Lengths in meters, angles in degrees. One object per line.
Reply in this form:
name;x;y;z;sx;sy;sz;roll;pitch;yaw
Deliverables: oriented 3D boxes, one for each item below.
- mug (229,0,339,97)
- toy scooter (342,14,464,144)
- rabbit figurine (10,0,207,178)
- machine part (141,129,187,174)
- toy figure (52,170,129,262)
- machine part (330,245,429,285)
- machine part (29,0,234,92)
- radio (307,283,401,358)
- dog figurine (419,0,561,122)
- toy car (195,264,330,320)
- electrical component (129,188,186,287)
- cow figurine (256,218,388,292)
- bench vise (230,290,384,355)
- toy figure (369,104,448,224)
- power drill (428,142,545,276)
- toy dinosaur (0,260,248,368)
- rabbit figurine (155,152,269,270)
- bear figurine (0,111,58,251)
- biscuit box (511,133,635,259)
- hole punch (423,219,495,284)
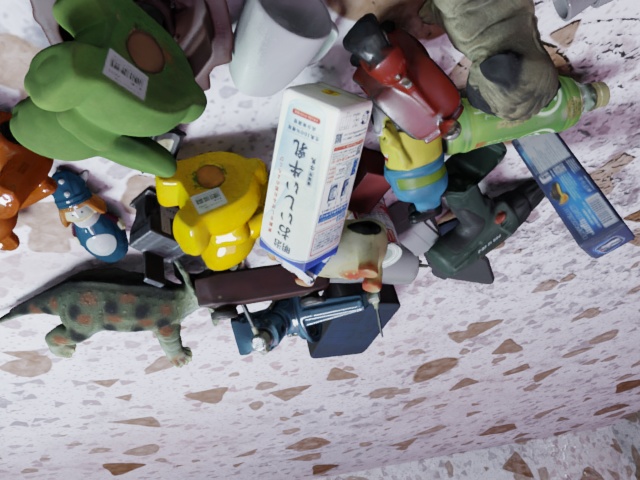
mug;-0.041;-0.197;0.544;0.109;0.081;0.107;-16;164;-41
toy scooter;0.088;-0.154;0.534;0.135;0.184;0.075;44;108;-4
rabbit figurine;-0.195;-0.124;0.479;0.170;0.121;0.159;-18;156;34
machine part;-0.231;-0.111;0.624;0.139;0.039;0.084;2;151;-26
toy figure;-0.300;-0.029;0.701;0.064;0.058;0.154;-47;151;-22
machine part;0.078;0.036;0.906;0.243;0.079;0.079;4;141;-25
machine part;-0.167;-0.205;0.496;0.179;0.056;0.179;-10;145;-7
radio;0.060;0.155;1.076;0.131;0.073;0.229;-1;145;-20
dog figurine;0.142;-0.214;0.476;0.121;0.191;0.172;-35;139;27
toy car;-0.082;0.065;0.797;0.202;0.089;0.053;-9;171;-19
electrical component;-0.212;-0.002;0.712;0.048;0.119;0.074;-32;139;24
cow figurine;-0.002;-0.002;0.746;0.195;0.127;0.085;4;149;19
bench vise;-0.020;0.120;0.897;0.241;0.128;0.223;-13;176;14
toy figure;0.118;-0.112;0.676;0.089;0.082;0.180;-28;117;-8
power drill;0.247;-0.065;0.806;0.232;0.086;0.207;-41;144;-6
toy dinosaur;-0.307;0.095;0.827;0.405;0.131;0.192;1;130;-15
rabbit figurine;-0.122;-0.032;0.696;0.162;0.122;0.173;-31;149;-25
bear figurine;-0.379;-0.047;0.589;0.120;0.132;0.196;40;119;-16
biscuit box;0.342;-0.072;0.737;0.059;0.203;0.062;-36;141;25
hole punch;0.249;0.014;0.948;0.116;0.092;0.142;4;157;27
